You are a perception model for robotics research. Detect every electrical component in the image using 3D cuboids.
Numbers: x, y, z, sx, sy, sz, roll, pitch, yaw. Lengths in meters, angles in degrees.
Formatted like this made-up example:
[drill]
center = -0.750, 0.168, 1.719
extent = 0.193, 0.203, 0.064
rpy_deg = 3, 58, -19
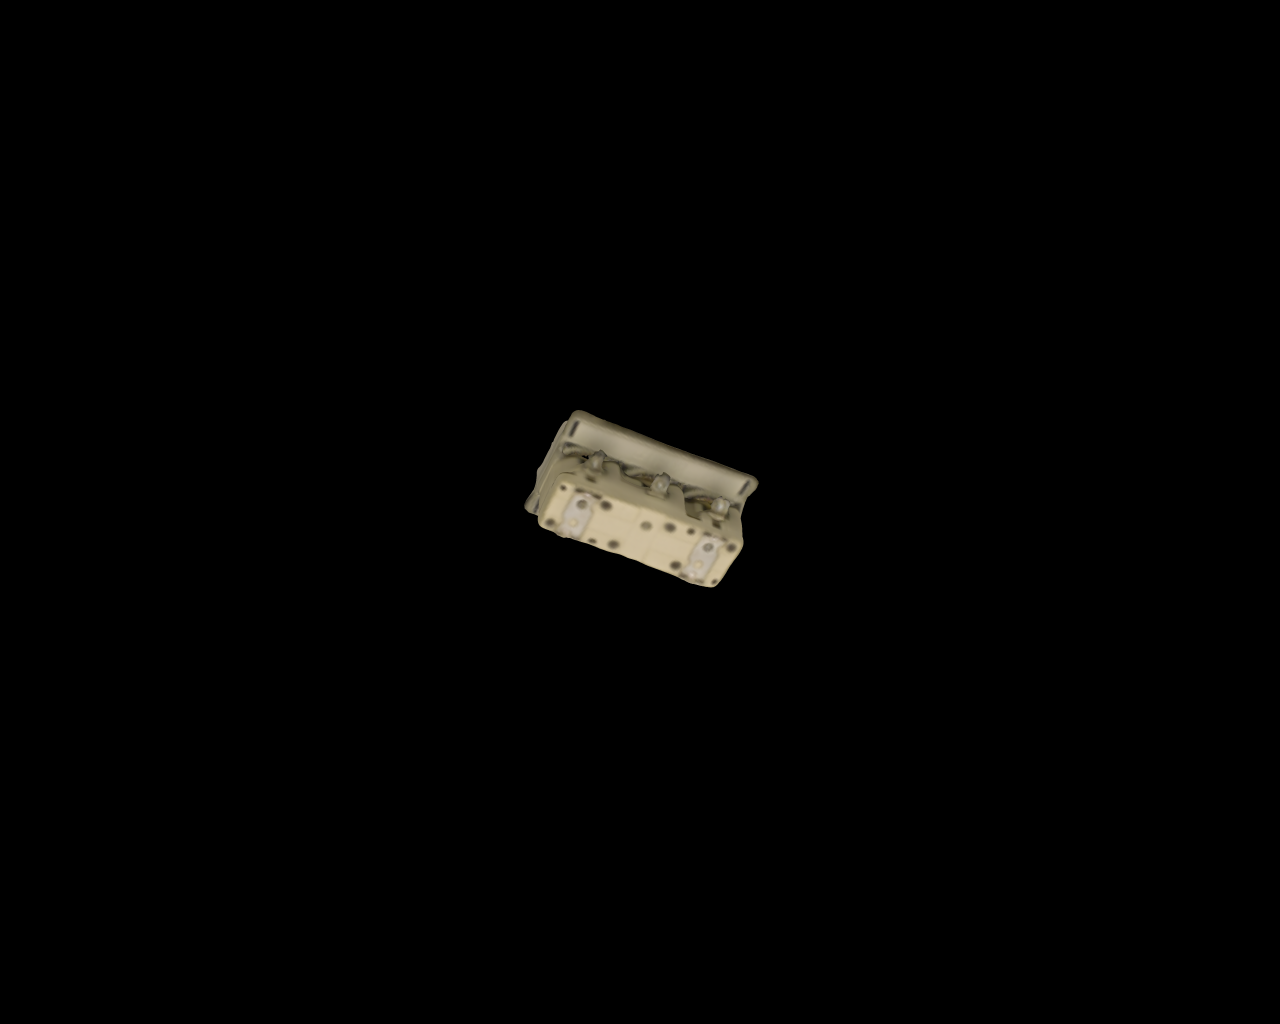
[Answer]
[electrical component]
center = 0.001, -0.003, 0.650
extent = 0.121, 0.078, 0.063
rpy_deg = 21, 35, -15
